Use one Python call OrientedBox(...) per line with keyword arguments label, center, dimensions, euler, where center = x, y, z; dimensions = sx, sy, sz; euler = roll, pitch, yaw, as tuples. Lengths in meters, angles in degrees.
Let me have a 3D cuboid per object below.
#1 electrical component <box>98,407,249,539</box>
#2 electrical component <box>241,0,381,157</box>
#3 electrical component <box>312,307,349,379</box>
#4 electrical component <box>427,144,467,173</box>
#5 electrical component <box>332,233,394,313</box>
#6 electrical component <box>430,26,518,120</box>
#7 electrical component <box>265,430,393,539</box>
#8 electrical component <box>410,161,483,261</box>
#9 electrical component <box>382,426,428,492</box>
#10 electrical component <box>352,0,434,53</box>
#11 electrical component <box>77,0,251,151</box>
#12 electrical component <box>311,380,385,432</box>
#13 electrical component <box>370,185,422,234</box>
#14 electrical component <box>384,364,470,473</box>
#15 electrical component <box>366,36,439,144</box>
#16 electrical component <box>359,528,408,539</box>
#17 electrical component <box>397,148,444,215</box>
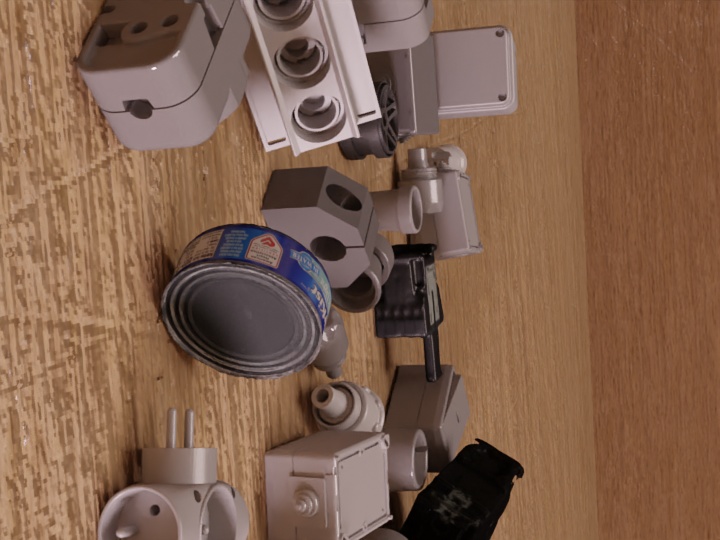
OrientedBox(label="electrical component", center=(-0.088, 0.107, 0.527), dimensions=(0.077, 0.044, 0.079), euler=(26, 62, -70))
OrientedBox(label="electrical component", center=(-0.040, -0.142, 0.674), dimensions=(0.063, 0.079, 0.121), euler=(-106, 179, -51))
OrientedBox(label="electrical component", center=(-0.024, 0.054, 0.753), dimensions=(0.061, 0.035, 0.035), euler=(73, 22, -46))
OrientedBox(label="electrical component", center=(0.085, -0.110, 1.113), dimensions=(0.046, 0.040, 0.040), euler=(-14, 101, -66))
OrientedBox(label="electrical component", center=(0.000, 0.000, 0.819), dimensions=(0.055, 0.045, 0.045), euler=(-65, 148, -56))
OrientedBox(label="electrical component", center=(0.090, -0.184, 1.013), dimensions=(0.057, 0.113, 0.078), euler=(-1, 89, -75))
OrientedBox(label="electrical component", center=(-0.026, 0.143, 0.704), dimensions=(0.096, 0.061, 0.061), euler=(-5, 93, -65))
OrientedBox(label="electrical component", center=(0.079, -0.059, 1.062), dimensions=(0.062, 0.061, 0.096), euler=(1, 79, -72))
OrientedBox(label="electrical component", center=(0.027, 0.155, 0.882), dimensions=(0.055, 0.047, 0.055), euler=(-2, 90, -72))
OrientedBox(label="electrical component", center=(-0.001, -0.191, 0.753), dimensions=(0.059, 0.095, 0.053), euler=(71, 24, -43))
OrientedBox(label="electrical component", center=(-0.091, -0.106, 0.527), dimensions=(0.059, 0.054, 0.095), euler=(68, 26, -46))
OrientedBox(label="electrical component", center=(-0.014, 0.099, 0.767), dimensions=(0.062, 0.048, 0.048), euler=(45, 45, -56))
OrientedBox(label="electrical component", center=(0.026, -0.050, 0.903), dimensions=(0.040, 0.046, 0.040), euler=(-2, 90, -72))
OrientedBox(label="electrical component", center=(0.061, 0.138, 0.967), dimensions=(0.096, 0.061, 0.061), euler=(-71, 153, -48))
OrientedBox(label="electrical component", center=(0.033, -0.160, 0.937), dimensions=(0.100, 0.048, 0.099), euler=(-25, 111, -71))
OrientedBox(label="electrical component", center=(0.015, 0.232, 0.825), dimensions=(0.047, 0.055, 0.055), euler=(-68, 150, -60))
OrientedBox(label="electrical component", center=(0.056, -0.083, 1.007), dimensions=(0.043, 0.043, 0.062), euler=(-18, 104, -72))
